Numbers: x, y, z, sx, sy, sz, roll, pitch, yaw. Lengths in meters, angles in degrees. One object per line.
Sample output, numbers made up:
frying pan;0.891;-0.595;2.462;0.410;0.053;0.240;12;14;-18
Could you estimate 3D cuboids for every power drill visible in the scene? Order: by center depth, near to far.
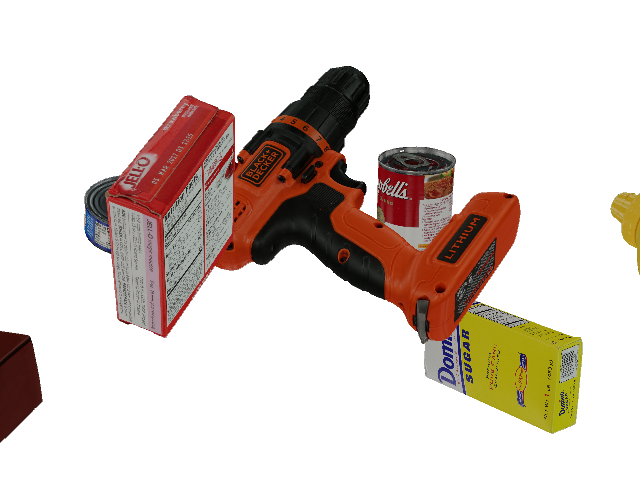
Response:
power drill;0.033;-0.028;0.712;0.188;0.184;0.057;25;-27;24

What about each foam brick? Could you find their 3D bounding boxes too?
foam brick;-0.225;0.099;0.685;0.053;0.051;0.078;7;29;22

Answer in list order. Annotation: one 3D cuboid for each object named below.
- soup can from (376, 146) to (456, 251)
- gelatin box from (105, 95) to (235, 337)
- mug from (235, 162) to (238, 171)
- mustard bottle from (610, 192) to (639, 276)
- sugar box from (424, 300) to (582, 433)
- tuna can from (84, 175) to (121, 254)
soup can;0.084;-0.025;0.947;0.068;0.102;0.068;0;23;0
gelatin box;-0.068;-0.011;0.497;0.030;0.089;0.073;20;49;13
mug;-0.128;-0.026;1.119;0.117;0.081;0.093;-28;48;-36
mustard bottle;0.252;0.014;0.645;0.096;0.058;0.192;-23;35;-24
sugar box;0.182;0.121;1.092;0.048;0.093;0.177;-12;20;-41
tuna can;-0.162;-0.021;0.928;0.086;0.034;0.086;7;32;-4
